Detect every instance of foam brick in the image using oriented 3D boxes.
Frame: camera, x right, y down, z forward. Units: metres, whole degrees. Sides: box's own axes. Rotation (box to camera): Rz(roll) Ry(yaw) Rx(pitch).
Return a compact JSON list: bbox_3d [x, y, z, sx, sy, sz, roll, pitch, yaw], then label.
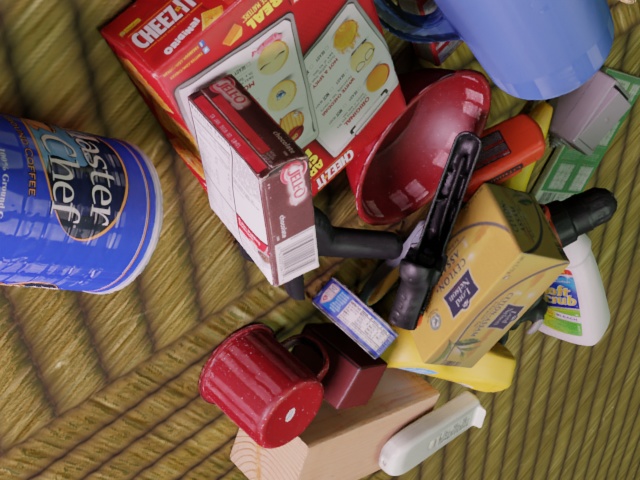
[{"bbox_3d":[0.017,0.125,1.061,0.052,0.078,0.051,3,117,-53],"label":"foam brick"}]

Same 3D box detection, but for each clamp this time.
[{"bbox_3d":[-0.006,0.001,0.907,0.120,0.039,0.171,-26,152,15],"label":"clamp"},{"bbox_3d":[0.098,0.011,0.961,0.210,0.036,0.164,95,19,-61],"label":"clamp"}]

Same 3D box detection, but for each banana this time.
[{"bbox_3d":[0.214,-0.060,1.166,0.069,0.037,0.198,-42,148,-33],"label":"banana"}]

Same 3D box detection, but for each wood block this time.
[{"bbox_3d":[0.019,0.195,1.122,0.205,0.090,0.091,-13,131,-45],"label":"wood block"}]

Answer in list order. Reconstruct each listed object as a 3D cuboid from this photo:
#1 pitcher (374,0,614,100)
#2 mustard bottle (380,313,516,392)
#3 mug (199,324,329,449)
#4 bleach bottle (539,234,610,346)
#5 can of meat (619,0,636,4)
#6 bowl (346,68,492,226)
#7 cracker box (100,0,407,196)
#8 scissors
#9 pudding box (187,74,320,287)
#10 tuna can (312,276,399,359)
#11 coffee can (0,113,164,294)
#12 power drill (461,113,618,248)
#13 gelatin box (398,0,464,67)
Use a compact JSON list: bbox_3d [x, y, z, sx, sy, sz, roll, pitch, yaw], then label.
[{"bbox_3d":[0.126,-0.206,0.793,0.242,0.149,0.145,44,66,-49],"label":"pitcher"},{"bbox_3d":[0.109,0.117,1.140,0.191,0.096,0.058,16,89,-28],"label":"mustard bottle"},{"bbox_3d":[-0.042,0.132,0.988,0.117,0.082,0.093,-33,144,-27],"label":"mug"},{"bbox_3d":[0.296,0.038,1.326,0.068,0.103,0.250,-56,144,-20],"label":"bleach bottle"},{"bbox_3d":[0.295,-0.290,1.018,0.084,0.057,0.102,-54,149,0],"label":"can of meat"},{"bbox_3d":[0.074,-0.092,0.929,0.162,0.055,0.162,-34,150,-24],"label":"bowl"},{"bbox_3d":[-0.036,-0.118,0.757,0.164,0.072,0.213,-43,148,-10],"label":"cracker box"},{"bbox_3d":[0.108,-0.007,1.059,0.096,0.016,0.202,-16,149,-55],"label":"scissors"},{"bbox_3d":[-0.041,-0.036,0.684,0.039,0.090,0.113,-27,145,-19],"label":"pudding box"},{"bbox_3d":[0.033,0.075,1.024,0.034,0.086,0.086,-48,148,-3],"label":"tuna can"},{"bbox_3d":[-0.179,-0.022,0.641,0.140,0.103,0.103,9,114,-54],"label":"coffee can"},{"bbox_3d":[0.209,-0.043,1.095,0.184,0.057,0.187,-27,138,5],"label":"power drill"},{"bbox_3d":[0.104,-0.200,0.891,0.073,0.030,0.089,-47,147,-10],"label":"gelatin box"}]
